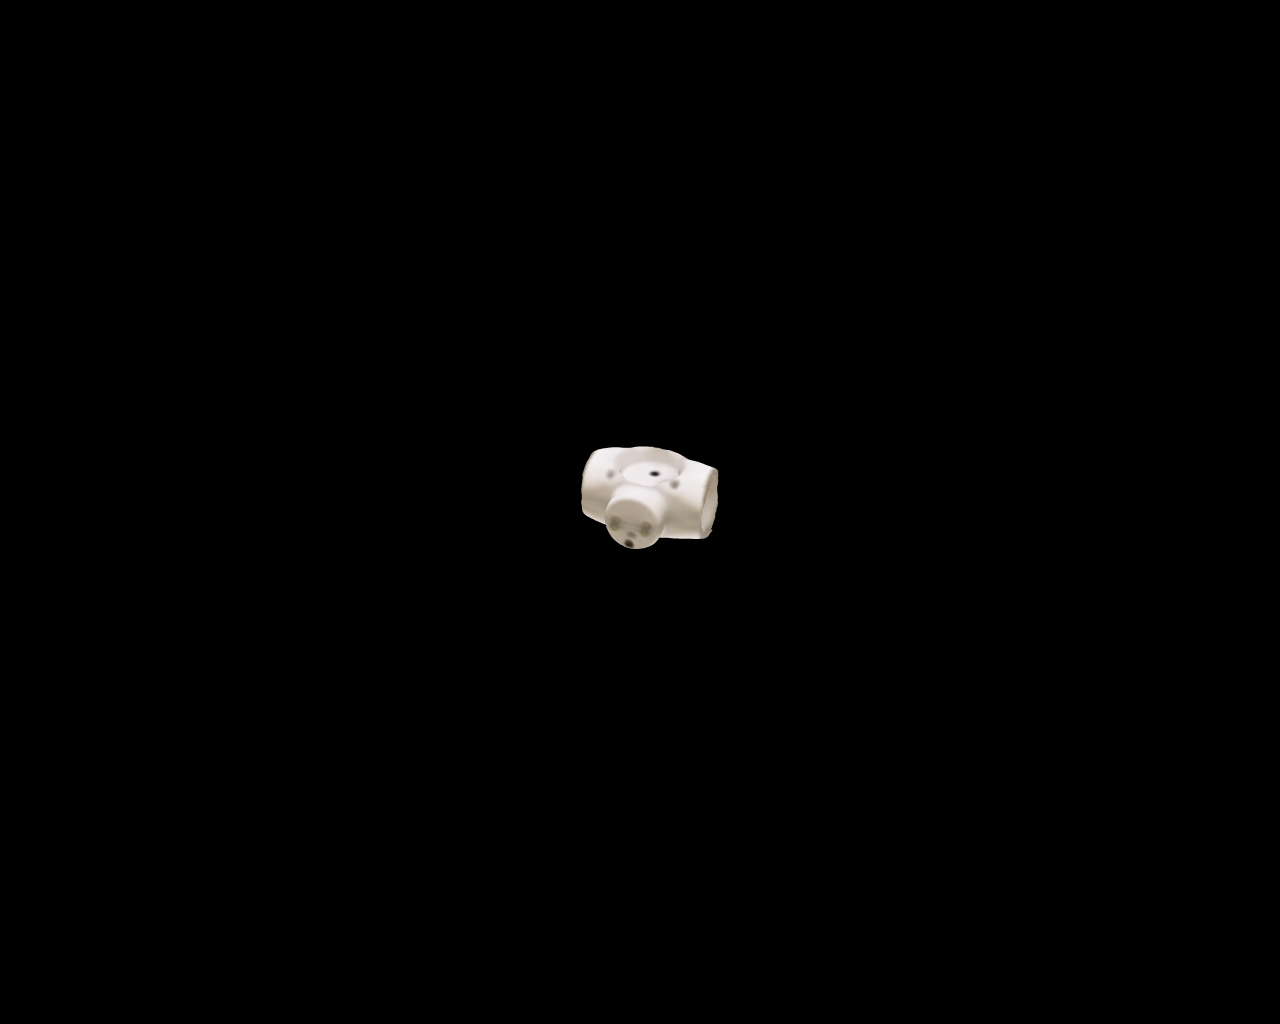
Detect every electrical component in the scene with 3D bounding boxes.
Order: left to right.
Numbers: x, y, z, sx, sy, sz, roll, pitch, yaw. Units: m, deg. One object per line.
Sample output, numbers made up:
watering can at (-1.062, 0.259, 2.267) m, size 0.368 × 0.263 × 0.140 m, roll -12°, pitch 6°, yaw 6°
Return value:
electrical component at (0.001, -0.003, 0.650) m, size 0.077 × 0.044 × 0.079 m, roll 11°, pitch 36°, yaw 16°
